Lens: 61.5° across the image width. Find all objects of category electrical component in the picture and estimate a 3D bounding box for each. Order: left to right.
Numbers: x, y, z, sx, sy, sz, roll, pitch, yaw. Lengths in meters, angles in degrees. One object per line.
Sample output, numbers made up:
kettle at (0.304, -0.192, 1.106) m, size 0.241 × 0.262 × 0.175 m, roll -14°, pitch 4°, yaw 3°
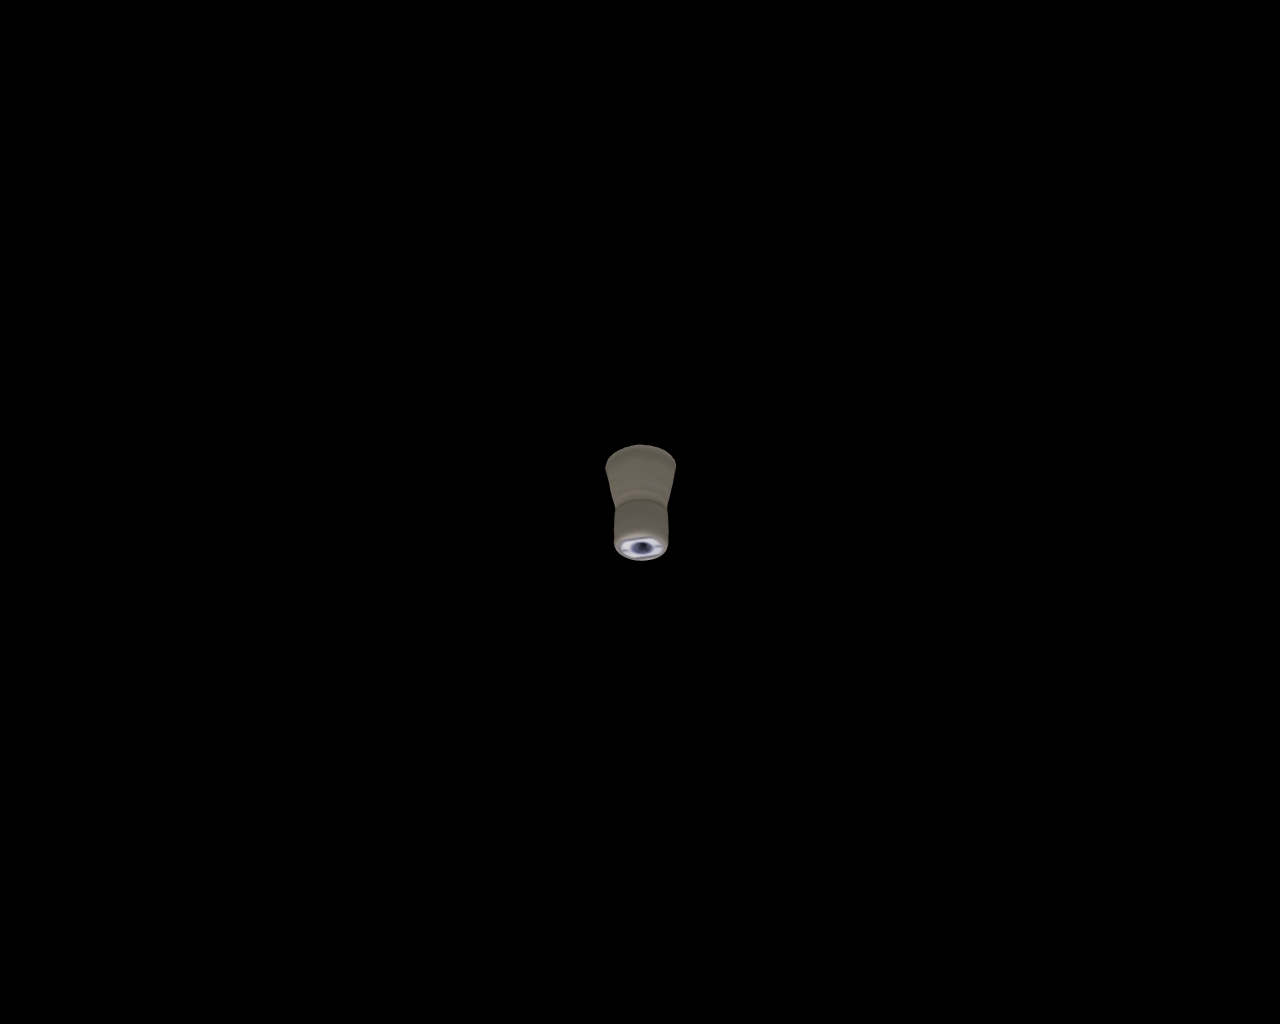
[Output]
electrical component at (0.001, -0.003, 0.650) m, size 0.044 × 0.065 × 0.044 m, roll 0°, pitch -34°, yaw 0°
